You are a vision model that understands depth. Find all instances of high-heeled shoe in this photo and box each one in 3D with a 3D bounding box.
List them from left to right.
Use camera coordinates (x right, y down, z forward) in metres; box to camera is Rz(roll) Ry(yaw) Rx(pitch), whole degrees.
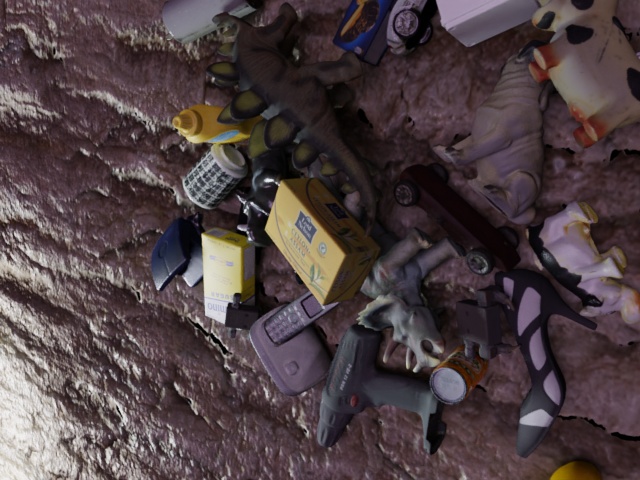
[{"bbox_3d":[0.272,0.167,0.741,0.145,0.086,0.248,26,105,27],"label":"high-heeled shoe"}]

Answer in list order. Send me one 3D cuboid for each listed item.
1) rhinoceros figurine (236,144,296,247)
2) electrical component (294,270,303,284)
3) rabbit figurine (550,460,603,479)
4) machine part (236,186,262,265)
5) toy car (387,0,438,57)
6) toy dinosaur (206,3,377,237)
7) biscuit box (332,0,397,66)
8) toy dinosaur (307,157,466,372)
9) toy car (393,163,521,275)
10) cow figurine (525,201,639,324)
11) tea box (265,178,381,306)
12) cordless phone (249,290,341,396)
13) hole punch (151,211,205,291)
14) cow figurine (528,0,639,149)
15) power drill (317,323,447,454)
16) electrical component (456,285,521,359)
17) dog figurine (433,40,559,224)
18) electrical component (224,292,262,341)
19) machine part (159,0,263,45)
[{"bbox_3d":[-0.088,-0.084,0.884,0.112,0.073,0.190,-5,75,30],"label":"rhinoceros figurine"},{"bbox_3d":[-0.024,0.030,0.887,0.048,0.119,0.075,-10,50,0],"label":"electrical component"},{"bbox_3d":[0.312,0.372,0.722,0.122,0.162,0.173,38,97,33],"label":"rabbit figurine"},{"bbox_3d":[-0.131,-0.027,0.967,0.084,0.039,0.138,13,106,36],"label":"machine part"},{"bbox_3d":[0.151,-0.348,0.734,0.056,0.073,0.201,36,113,17],"label":"toy car"},{"bbox_3d":[-0.039,-0.201,0.782,0.198,0.105,0.472,-36,65,-16],"label":"toy dinosaur"},{"bbox_3d":[0.096,-0.358,0.771,0.063,0.059,0.202,37,113,20],"label":"biscuit box"},{"bbox_3d":[0.069,0.011,0.818,0.405,0.131,0.192,49,117,22],"label":"toy dinosaur"},{"bbox_3d":[0.190,-0.029,0.751,0.202,0.089,0.053,46,138,14],"label":"toy car"},{"bbox_3d":[0.337,0.040,0.688,0.098,0.068,0.167,-34,77,35],"label":"cow figurine"},{"bbox_3d":[-0.002,-0.002,0.763,0.170,0.068,0.098,50,133,36],"label":"tea box"},{"bbox_3d":[-0.015,0.160,0.904,0.184,0.088,0.146,-38,78,24],"label":"cordless phone"},{"bbox_3d":[-0.272,0.026,1.029,0.142,0.092,0.116,-44,72,31],"label":"hole punch"},{"bbox_3d":[0.305,-0.215,0.598,0.127,0.085,0.195,-28,79,8],"label":"cow figurine"},{"bbox_3d":[0.099,0.261,0.860,0.208,0.086,0.231,16,103,35],"label":"power drill"},{"bbox_3d":[0.226,0.113,0.726,0.078,0.045,0.102,172,89,-67],"label":"electrical component"},{"bbox_3d":[0.268,-0.136,0.694,0.172,0.121,0.190,42,101,-18],"label":"dog figurine"},{"bbox_3d":[-0.135,0.136,0.950,0.063,0.021,0.093,8,115,-4],"label":"electrical component"},{"bbox_3d":[-0.185,-0.401,0.917,0.243,0.079,0.079,-11,92,32],"label":"machine part"}]
